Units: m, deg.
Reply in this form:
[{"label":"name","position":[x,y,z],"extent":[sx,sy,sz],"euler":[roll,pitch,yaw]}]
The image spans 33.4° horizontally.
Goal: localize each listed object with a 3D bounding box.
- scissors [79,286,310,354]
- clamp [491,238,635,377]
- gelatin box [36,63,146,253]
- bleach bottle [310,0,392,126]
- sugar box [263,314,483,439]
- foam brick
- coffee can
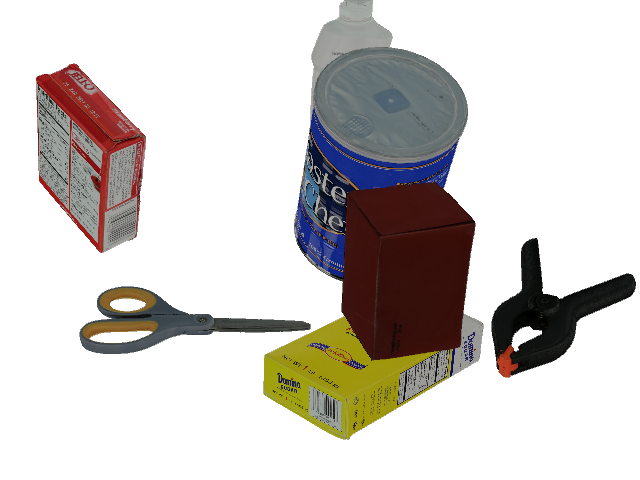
[{"label":"scissors","position":[-0.118,0.066,0.971],"extent":[0.201,0.016,0.096],"euler":[-7,35,-14]},{"label":"clamp","position":[0.213,0.062,1.045],"extent":[0.171,0.039,0.120],"euler":[-36,44,-29]},{"label":"gelatin box","position":[-0.138,-0.049,0.637],"extent":[0.030,0.089,0.073],"euler":[-27,59,-33]},{"label":"bleach bottle","position":[0.041,-0.118,1.052],"extent":[0.102,0.251,0.068],"euler":[-1,31,-3]},{"label":"sugar box","position":[0.047,0.097,0.889],"extent":[0.093,0.048,0.175],"euler":[24,35,37]},{"label":"foam brick","position":[0.044,0.015,0.559],"extent":[0.053,0.078,0.051],"euler":[-7,32,-16]},{"label":"coffee can","position":[0.039,-0.050,0.753],"extent":[0.102,0.103,0.140],"euler":[0,-38,-8]}]
